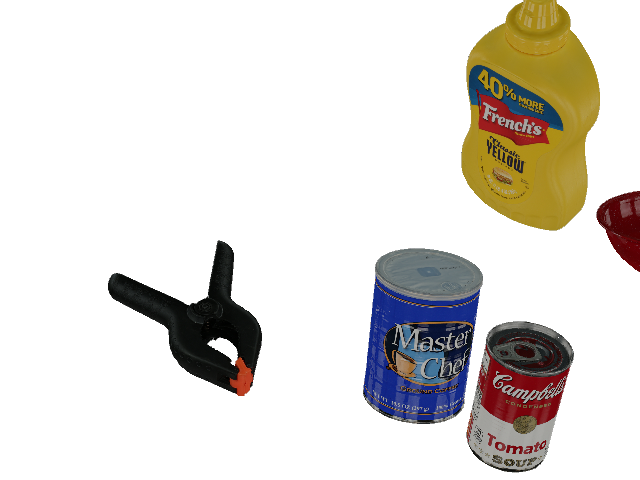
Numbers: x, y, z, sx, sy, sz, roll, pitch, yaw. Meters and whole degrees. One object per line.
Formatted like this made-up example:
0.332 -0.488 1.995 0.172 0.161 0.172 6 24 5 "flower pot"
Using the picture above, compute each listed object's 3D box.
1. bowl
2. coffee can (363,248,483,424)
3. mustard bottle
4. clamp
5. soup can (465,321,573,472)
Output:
0.367 -0.002 1.102 0.162 0.055 0.162 -4 23 1 "bowl"
0.098 0.092 1.040 0.103 0.140 0.103 4 24 -2 "coffee can"
0.145 -0.095 0.737 0.058 0.191 0.096 -39 58 -23 "mustard bottle"
-0.096 0.063 0.937 0.120 0.039 0.172 -30 54 -25 "clamp"
0.157 0.125 0.852 0.068 0.102 0.068 5 31 -3 "soup can"
